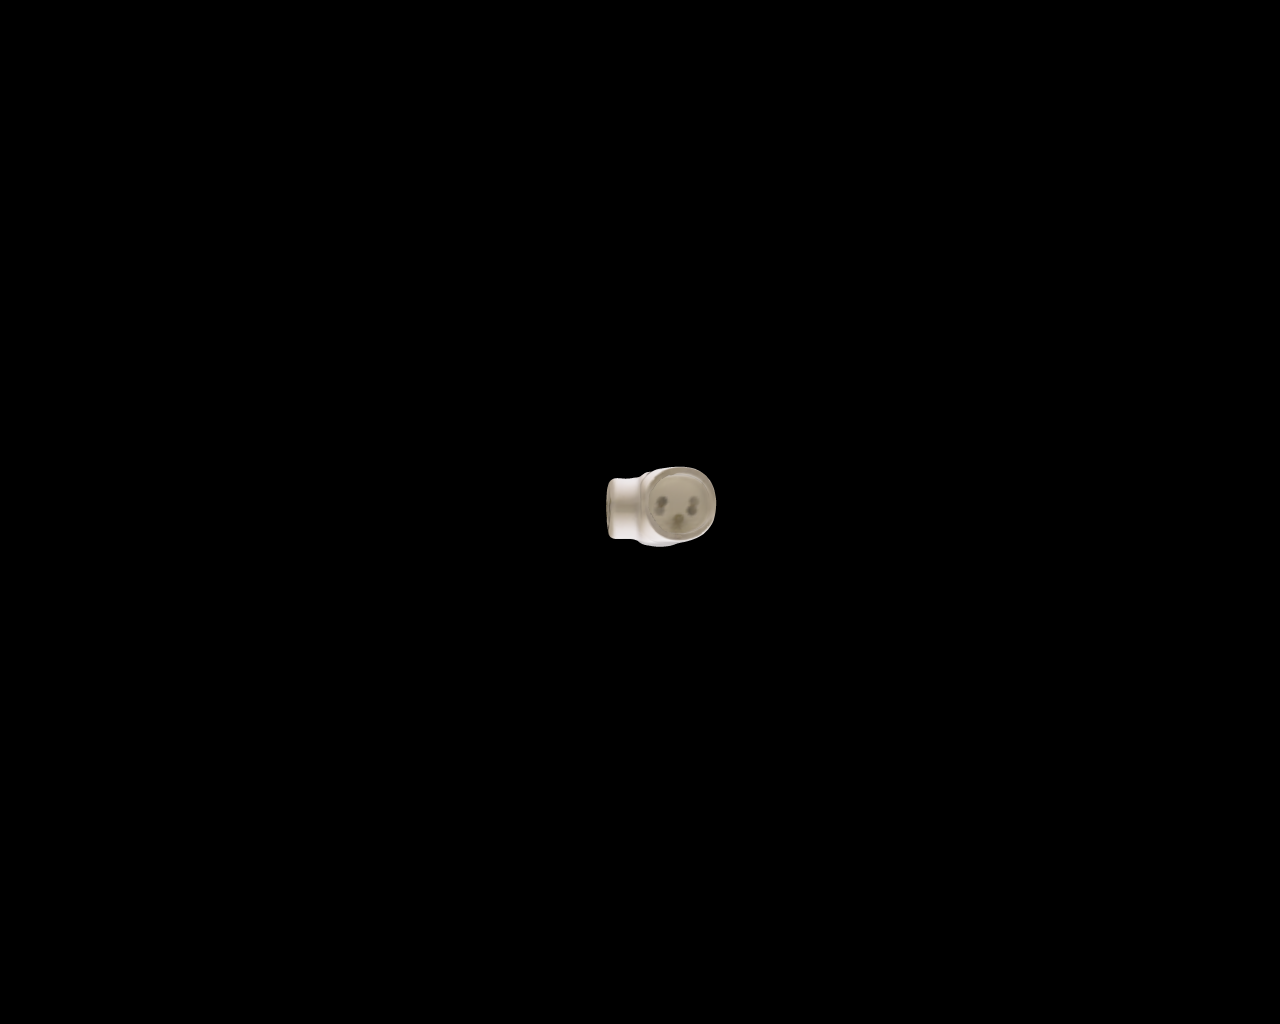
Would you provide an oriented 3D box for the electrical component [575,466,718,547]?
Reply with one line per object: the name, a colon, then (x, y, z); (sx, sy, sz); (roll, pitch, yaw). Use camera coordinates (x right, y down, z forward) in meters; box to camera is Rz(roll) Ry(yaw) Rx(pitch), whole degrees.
electrical component: (0.001, -0.003, 0.650); (0.079, 0.044, 0.077); (1, -4, -7)
